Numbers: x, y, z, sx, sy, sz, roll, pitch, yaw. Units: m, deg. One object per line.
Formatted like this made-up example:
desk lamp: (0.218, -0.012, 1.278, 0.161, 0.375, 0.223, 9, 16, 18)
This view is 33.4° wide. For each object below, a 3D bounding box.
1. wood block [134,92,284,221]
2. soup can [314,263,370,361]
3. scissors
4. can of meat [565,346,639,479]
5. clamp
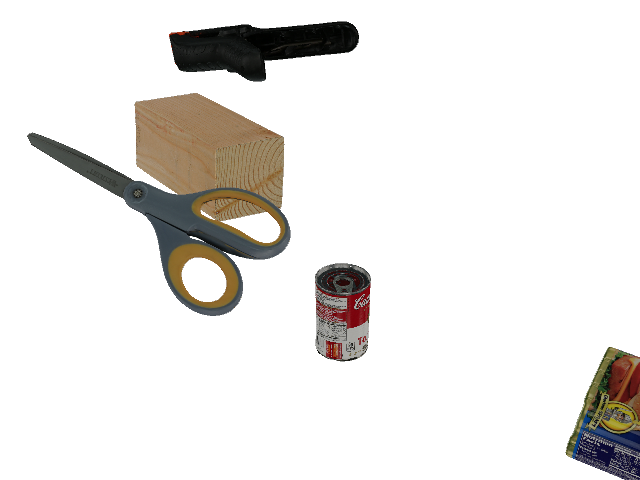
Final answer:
wood block: (-0.136, -0.104, 1.275, 0.090, 0.090, 0.206, -13, 28, -32)
soup can: (0.026, 0.089, 1.309, 0.068, 0.102, 0.068, 0, 30, 0)
scissors: (-0.120, -0.010, 0.713, 0.202, 0.096, 0.016, 13, -17, 12)
can of meat: (0.239, 0.134, 0.794, 0.084, 0.057, 0.102, 20, 41, 20)
clamp: (-0.055, -0.159, 0.875, 0.120, 0.039, 0.172, -16, 23, -36)
